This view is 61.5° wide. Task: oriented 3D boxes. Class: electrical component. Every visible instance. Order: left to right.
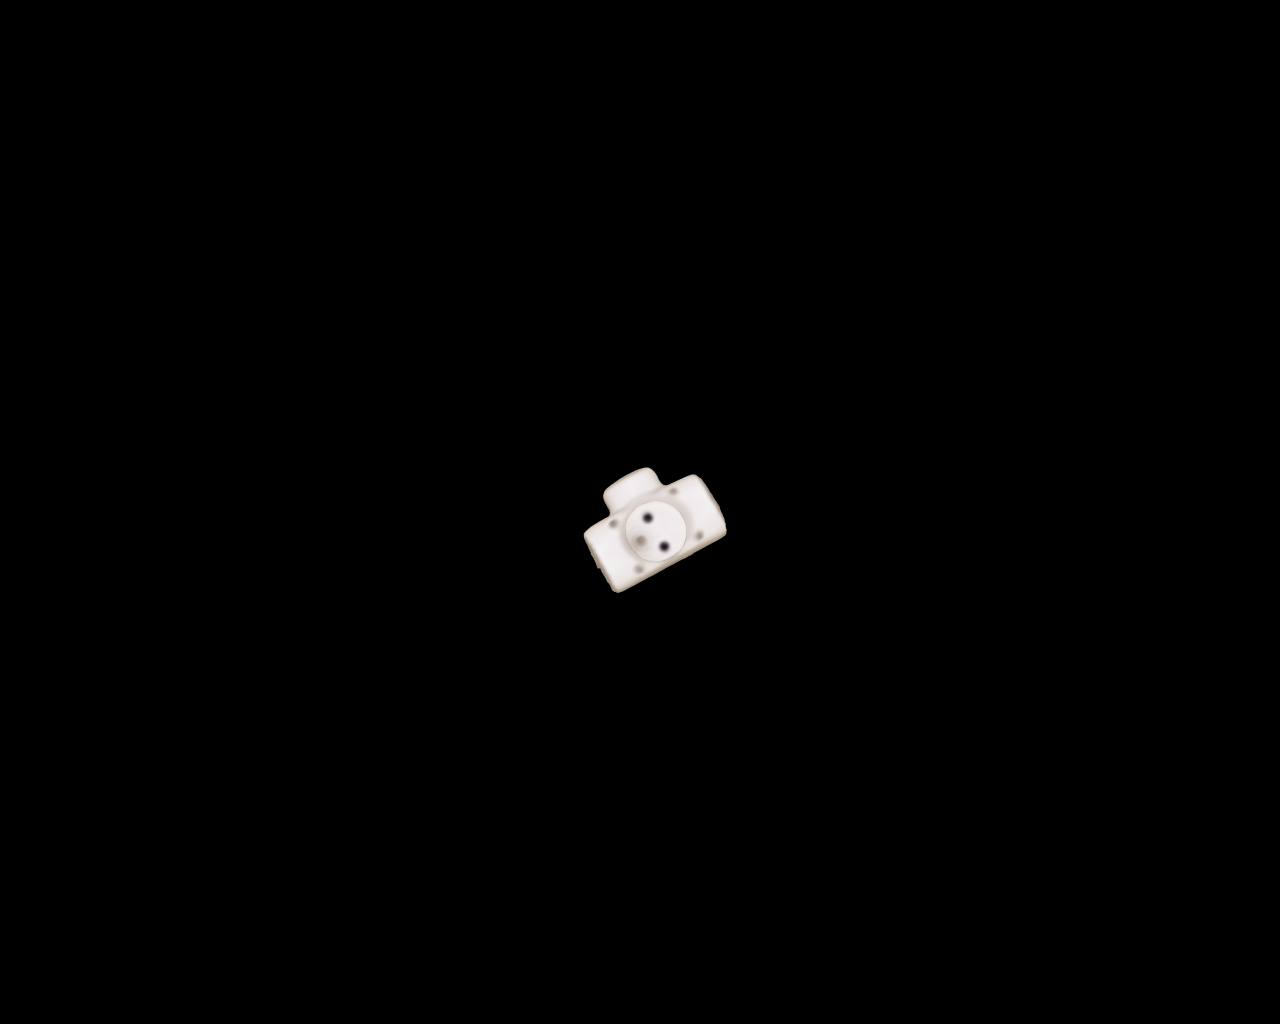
[{"bbox_3d":[0.001,-0.003,0.650,0.077,0.079,0.044,-28,-7,-4],"label":"electrical component"}]
